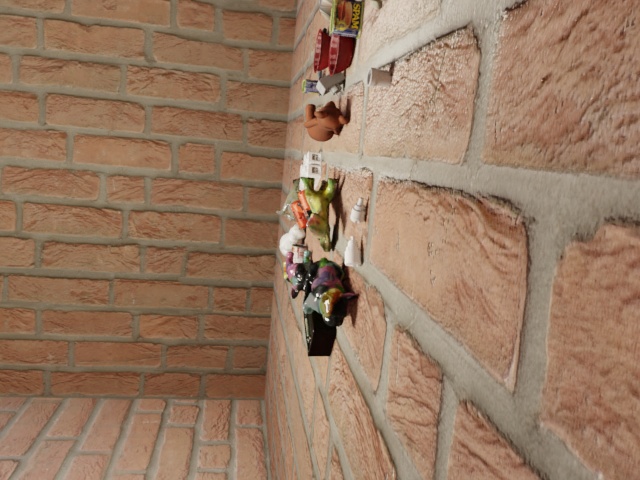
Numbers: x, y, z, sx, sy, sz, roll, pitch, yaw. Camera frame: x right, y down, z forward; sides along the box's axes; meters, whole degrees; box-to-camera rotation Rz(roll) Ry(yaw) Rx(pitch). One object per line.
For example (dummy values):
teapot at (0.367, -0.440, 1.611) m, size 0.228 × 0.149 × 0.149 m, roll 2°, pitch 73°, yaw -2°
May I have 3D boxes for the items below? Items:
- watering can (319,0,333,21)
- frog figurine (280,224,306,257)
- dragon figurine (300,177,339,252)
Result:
watering can at (0.044, -0.805, 1.659) m, size 0.343 × 0.104 × 0.227 m, roll 124°, pitch 148°, yaw -71°
frog figurine at (-0.124, -0.003, 2.295) m, size 0.155 × 0.123 × 0.141 m, roll 87°, pitch -162°, yaw -46°
dragon figurine at (0.005, -0.082, 1.634) m, size 0.411 × 0.122 × 0.242 m, roll -23°, pitch -69°, yaw -82°
